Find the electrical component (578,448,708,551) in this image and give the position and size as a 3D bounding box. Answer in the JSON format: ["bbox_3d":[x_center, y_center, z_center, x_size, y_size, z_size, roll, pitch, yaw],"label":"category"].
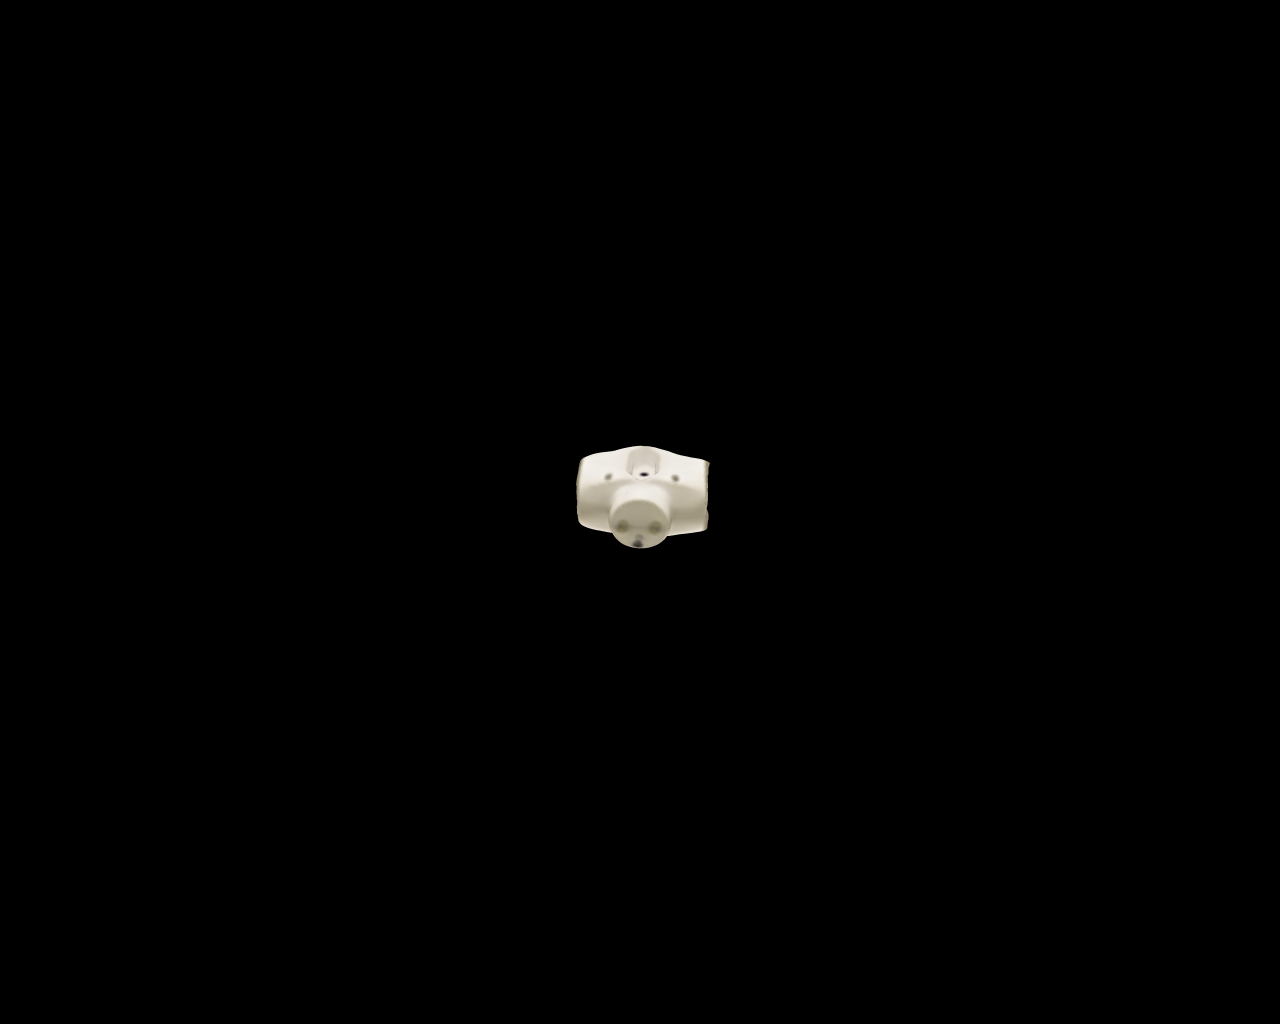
[{"bbox_3d":[0.001,-0.003,0.650,0.077,0.043,0.079,3,32,5],"label":"electrical component"}]
